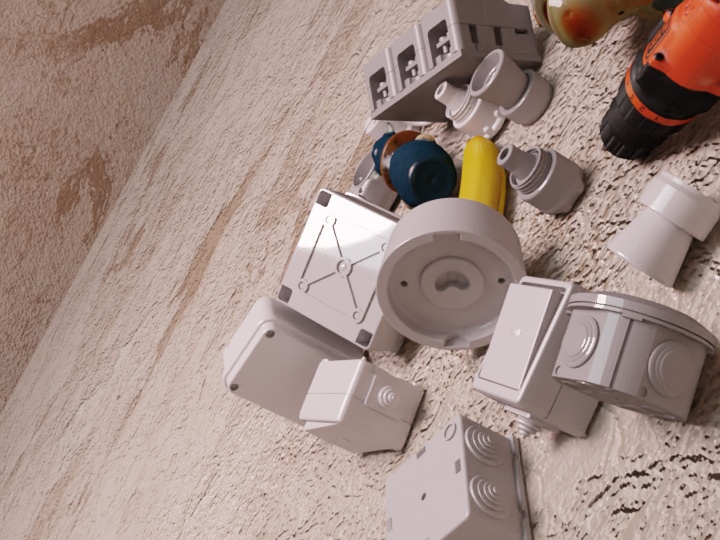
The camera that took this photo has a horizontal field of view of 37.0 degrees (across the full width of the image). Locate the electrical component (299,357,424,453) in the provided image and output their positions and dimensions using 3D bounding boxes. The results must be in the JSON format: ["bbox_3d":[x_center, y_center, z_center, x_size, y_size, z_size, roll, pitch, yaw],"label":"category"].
[{"bbox_3d":[0.002,0.109,0.850,0.096,0.062,0.061,-13,52,63],"label":"electrical component"}]

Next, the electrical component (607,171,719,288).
[{"bbox_3d":[0.179,-0.024,0.631,0.055,0.045,0.045,-57,21,10],"label":"electrical component"}]

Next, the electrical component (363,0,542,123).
[{"bbox_3d":[0.079,-0.191,0.981,0.150,0.089,0.061,-26,70,56],"label":"electrical component"}]

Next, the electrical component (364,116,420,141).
[{"bbox_3d":[0.033,-0.145,1.117,0.040,0.046,0.040,-48,25,32],"label":"electrical component"}]

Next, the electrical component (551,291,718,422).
[{"bbox_3d":[0.145,0.046,0.576,0.080,0.080,0.051,0,68,66],"label":"electrical component"}]

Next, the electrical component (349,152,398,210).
[{"bbox_3d":[0.018,-0.095,1.093,0.077,0.044,0.079,-59,21,6],"label":"electrical component"}]

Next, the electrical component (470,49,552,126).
[{"bbox_3d":[0.126,-0.151,0.896,0.045,0.055,0.045,-49,24,31],"label":"electrical component"}]

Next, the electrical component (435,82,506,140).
[{"bbox_3d":[0.096,-0.143,0.948,0.048,0.062,0.048,-49,24,31],"label":"electrical component"}]

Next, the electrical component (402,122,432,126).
[{"bbox_3d":[0.059,-0.179,1.089,0.055,0.055,0.047,-30,41,54],"label":"electrical component"}]

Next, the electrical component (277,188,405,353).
[{"bbox_3d":[0.000,0.000,0.911,0.109,0.056,0.108,27,99,31],"label":"electrical component"}]

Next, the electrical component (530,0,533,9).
[{"bbox_3d":[0.167,-0.229,0.919,0.040,0.040,0.078,-48,25,32],"label":"electrical component"}]

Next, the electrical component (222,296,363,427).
[{"bbox_3d":[-0.056,0.085,0.941,0.078,0.113,0.057,-55,21,16],"label":"electrical component"}]

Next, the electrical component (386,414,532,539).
[{"bbox_3d":[0.058,0.152,0.684,0.099,0.048,0.099,-48,25,31],"label":"electrical component"}]

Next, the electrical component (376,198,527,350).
[{"bbox_3d":[0.068,-0.002,0.780,0.108,0.108,0.060,-47,19,33],"label":"electrical component"}]

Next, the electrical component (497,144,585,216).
[{"bbox_3d":[0.129,-0.069,0.780,0.043,0.062,0.043,-48,25,31],"label":"electrical component"}]

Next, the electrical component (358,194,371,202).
[{"bbox_3d":[0.000,-0.020,1.015,0.061,0.062,0.096,-36,33,49],"label":"electrical component"}]

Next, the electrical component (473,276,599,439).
[{"bbox_3d":[0.113,0.056,0.661,0.096,0.061,0.062,-64,21,-6],"label":"electrical component"}]
